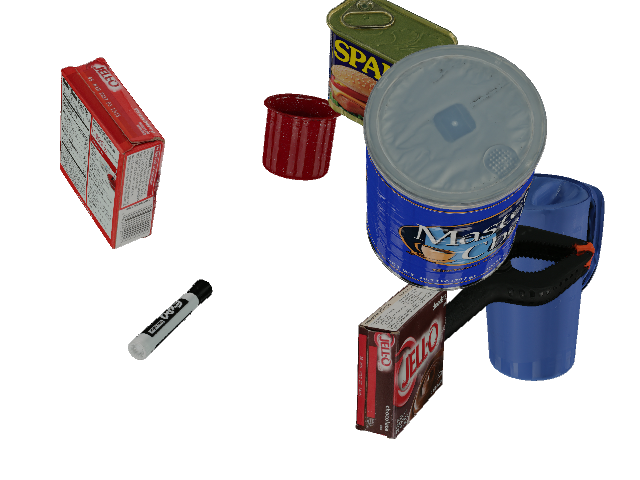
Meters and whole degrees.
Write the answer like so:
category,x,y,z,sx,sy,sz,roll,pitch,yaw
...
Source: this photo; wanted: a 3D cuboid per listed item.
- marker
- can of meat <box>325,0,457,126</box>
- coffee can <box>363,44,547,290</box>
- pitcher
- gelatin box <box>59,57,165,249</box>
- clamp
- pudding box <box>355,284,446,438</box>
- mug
category,x,y,z,sx,sy,sz,roll,pitch,yaw
marker,-0.132,0.068,0.958,0.020,0.020,0.121,0,25,27
can of meat,0.053,-0.132,0.842,0.102,0.084,0.057,32,54,25
coffee can,0.078,-0.040,0.660,0.103,0.103,0.140,0,-22,3
pitcher,0.273,0.043,1.326,0.149,0.243,0.145,2,23,15
gelatin box,-0.125,-0.051,0.632,0.030,0.073,0.089,-23,-30,-30
clamp,0.163,0.035,1.021,0.210,0.164,0.036,-2,-43,-5
pudding box,0.066,0.093,0.856,0.039,0.090,0.113,9,20,22
mug,-0.021,-0.127,1.287,0.093,0.081,0.117,17,26,20
